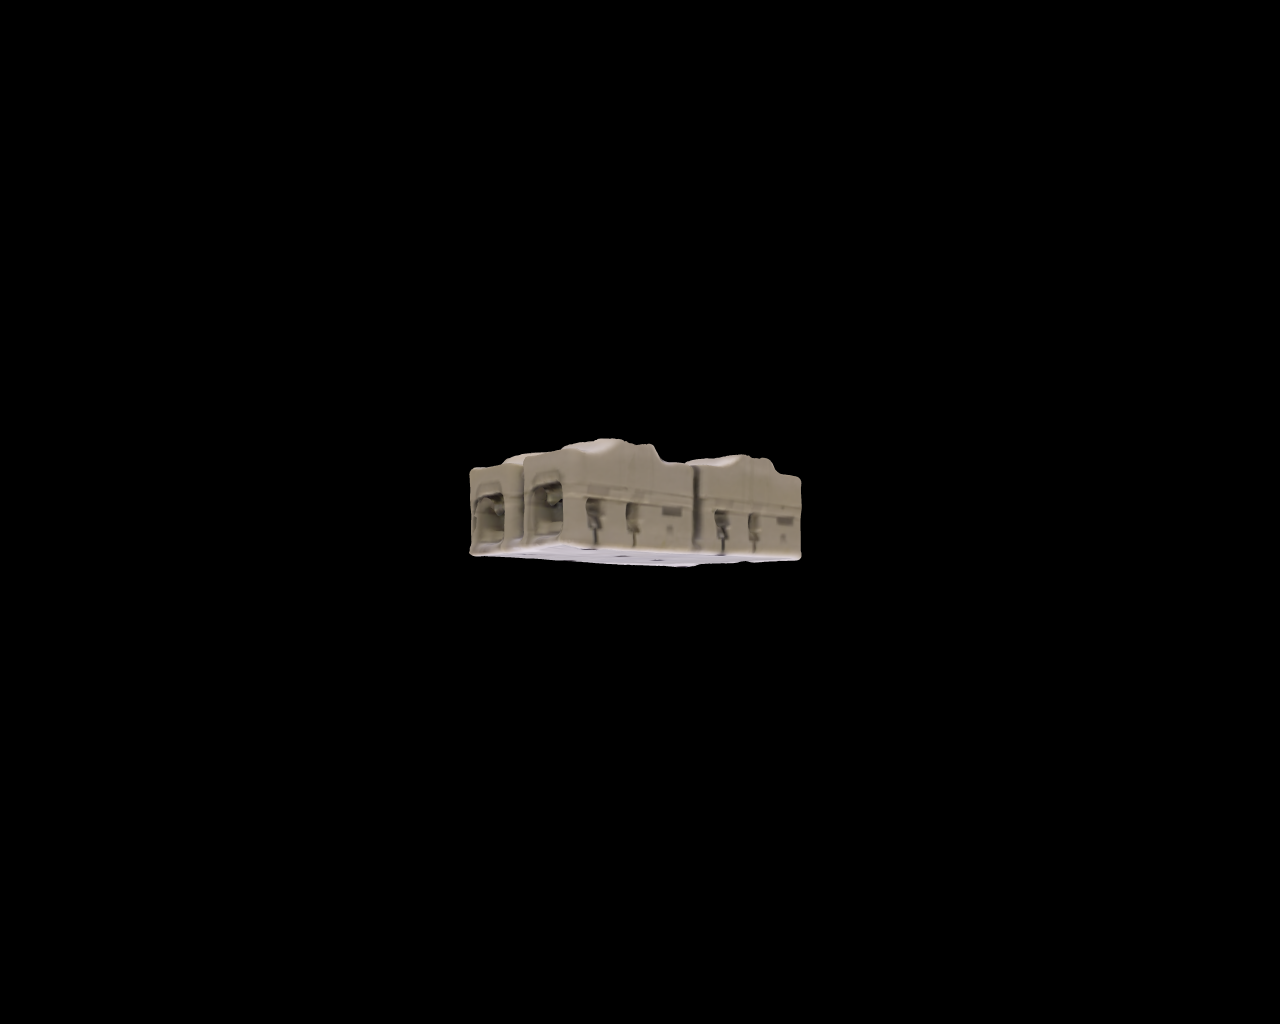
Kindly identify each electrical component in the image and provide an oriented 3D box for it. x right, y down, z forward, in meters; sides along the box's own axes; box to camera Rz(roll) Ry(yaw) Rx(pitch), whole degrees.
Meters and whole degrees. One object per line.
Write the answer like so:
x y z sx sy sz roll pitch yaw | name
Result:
0.001 -0.003 0.650 0.186 0.060 0.105 5 -8 -40 | electrical component
